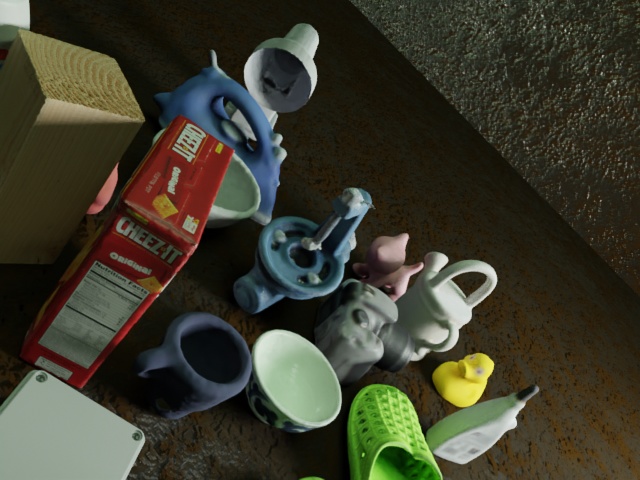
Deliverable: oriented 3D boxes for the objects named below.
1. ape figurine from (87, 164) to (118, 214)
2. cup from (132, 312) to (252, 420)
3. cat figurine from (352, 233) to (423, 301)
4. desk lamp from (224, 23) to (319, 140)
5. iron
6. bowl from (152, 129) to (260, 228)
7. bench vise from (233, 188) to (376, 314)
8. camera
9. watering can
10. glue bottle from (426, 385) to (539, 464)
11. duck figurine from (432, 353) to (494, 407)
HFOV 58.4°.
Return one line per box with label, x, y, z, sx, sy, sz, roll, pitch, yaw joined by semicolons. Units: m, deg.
ape figurine;-0.263;-0.077;0.657;0.077;0.092;0.076;53;30;16
cup;-0.136;0.130;0.544;0.118;0.094;0.091;5;47;-49
cat figurine;0.119;0.039;0.966;0.128;0.117;0.067;23;35;-33
desk lamp;-0.084;-0.285;1.033;0.118;0.213;0.203;35;30;-16
iron;-0.129;-0.161;0.887;0.258;0.141;0.119;47;29;5
bowl;-0.169;-0.073;0.790;0.168;0.074;0.167;32;31;-21
bench vise;-0.002;-0.005;0.764;0.121;0.219;0.208;42;29;-3
camera;0.071;0.134;0.798;0.137;0.100;0.143;35;30;-16
watering can;0.189;0.092;0.907;0.101;0.193;0.172;13;41;-43
glue bottle;0.228;0.245;0.777;0.078;0.173;0.037;29;32;-25
duck figurine;0.243;0.217;0.924;0.105;0.086;0.077;18;38;-39
